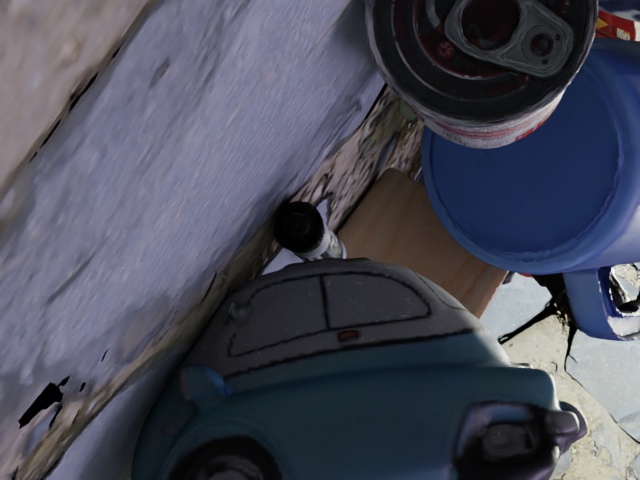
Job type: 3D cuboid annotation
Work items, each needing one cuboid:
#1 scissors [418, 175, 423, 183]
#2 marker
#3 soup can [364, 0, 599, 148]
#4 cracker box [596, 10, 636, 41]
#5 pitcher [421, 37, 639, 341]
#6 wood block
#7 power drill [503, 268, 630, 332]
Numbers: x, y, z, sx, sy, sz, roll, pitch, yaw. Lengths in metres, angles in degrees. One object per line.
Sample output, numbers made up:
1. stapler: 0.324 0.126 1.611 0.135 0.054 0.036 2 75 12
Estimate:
1. scissors: 0.082 -0.048 0.802 0.201 0.016 0.096 -57 170 -15
2. marker: -0.003 0.001 0.441 0.020 0.020 0.121 -58 172 -2
3. soup can: 0.054 -0.067 0.360 0.068 0.068 0.102 -60 172 6
4. cracker box: 0.175 -0.109 0.878 0.164 0.072 0.214 -67 -178 -56
5. pitcher: 0.154 -0.035 0.566 0.145 0.149 0.242 -48 159 27
6. wood block: 0.014 0.073 0.563 0.205 0.090 0.091 -53 170 -33
7. power drill: 0.129 0.031 0.772 0.057 0.184 0.188 -7 144 -31
